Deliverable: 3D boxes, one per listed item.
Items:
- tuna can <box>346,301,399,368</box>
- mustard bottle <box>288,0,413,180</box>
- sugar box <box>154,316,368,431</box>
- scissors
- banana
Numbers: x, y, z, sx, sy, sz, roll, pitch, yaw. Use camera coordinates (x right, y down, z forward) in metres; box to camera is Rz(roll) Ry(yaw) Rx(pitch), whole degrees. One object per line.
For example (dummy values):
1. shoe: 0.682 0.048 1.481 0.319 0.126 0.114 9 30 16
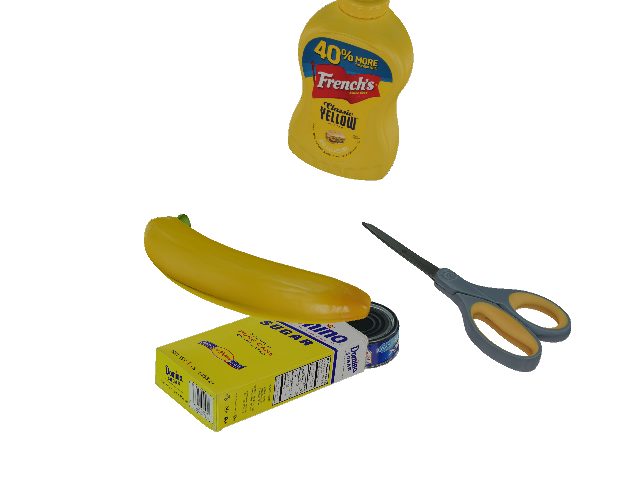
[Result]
1. tuna can: 0.043 0.100 1.153 0.086 0.034 0.086 0 30 0
2. mustard bottle: 0.028 -0.143 0.895 0.096 0.192 0.058 21 45 13
3. sugar box: -0.051 0.107 0.966 0.175 0.048 0.093 -20 36 -38
4. scissors: 0.122 0.034 0.862 0.096 0.016 0.202 -10 39 -27
5. banana: -0.058 0.016 0.696 0.069 0.037 0.198 -26 36 -36
